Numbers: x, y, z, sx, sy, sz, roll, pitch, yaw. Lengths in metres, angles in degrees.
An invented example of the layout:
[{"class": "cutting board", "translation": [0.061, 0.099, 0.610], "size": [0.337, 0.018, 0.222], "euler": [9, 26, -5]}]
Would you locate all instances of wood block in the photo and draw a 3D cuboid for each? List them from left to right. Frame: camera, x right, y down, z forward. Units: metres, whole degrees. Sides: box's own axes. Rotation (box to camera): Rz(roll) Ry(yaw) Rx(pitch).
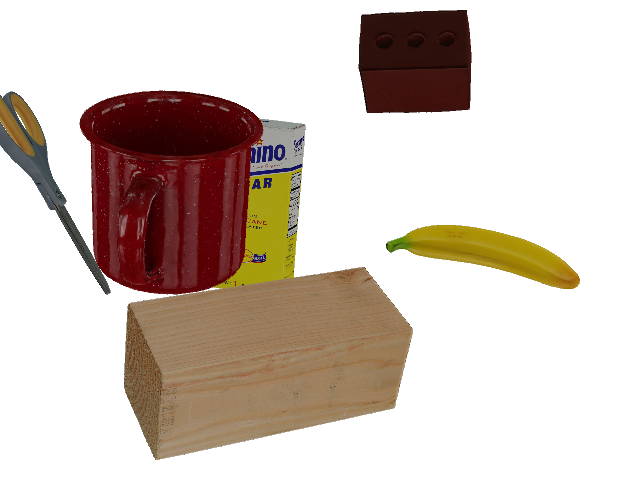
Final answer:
[{"class": "wood block", "translation": [-0.044, 0.094, 0.852], "size": [0.205, 0.090, 0.091], "euler": [-8, 36, -25]}]

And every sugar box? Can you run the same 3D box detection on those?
[{"class": "sugar box", "translation": [-0.070, -0.036, 1.093], "size": [0.093, 0.176, 0.048], "euler": [8, 16, 16]}]

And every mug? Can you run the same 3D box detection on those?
[{"class": "mug", "translation": [-0.080, -0.019, 0.551], "size": [0.093, 0.081, 0.117], "euler": [7, 28, 3]}]

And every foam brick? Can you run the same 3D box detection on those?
[{"class": "foam brick", "translation": [0.069, -0.127, 0.765], "size": [0.078, 0.053, 0.051], "euler": [-1, -32, 8]}]

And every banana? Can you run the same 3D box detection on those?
[{"class": "banana", "translation": [0.171, 0.016, 1.104], "size": [0.198, 0.037, 0.069], "euler": [9, 35, 17]}]

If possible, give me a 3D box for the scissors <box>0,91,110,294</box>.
[{"class": "scissors", "translation": [-0.236, -0.052, 0.941], "size": [0.016, 0.201, 0.096], "euler": [-27, 24, 9]}]
